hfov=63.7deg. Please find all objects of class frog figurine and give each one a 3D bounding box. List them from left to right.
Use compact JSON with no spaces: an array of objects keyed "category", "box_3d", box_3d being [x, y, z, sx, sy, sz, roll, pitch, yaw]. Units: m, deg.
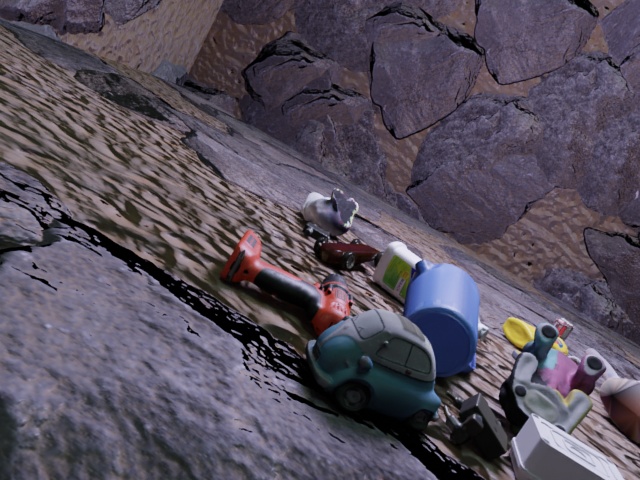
[{"category":"frog figurine","box_3d":[0.004,-0.066,1.318,0.158,0.123,0.137,-8,-5,38]}]

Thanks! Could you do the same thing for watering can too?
[{"category":"watering can","box_3d":[0.656,0.332,1.069,0.223,0.103,0.353,20,16,-35]}]
